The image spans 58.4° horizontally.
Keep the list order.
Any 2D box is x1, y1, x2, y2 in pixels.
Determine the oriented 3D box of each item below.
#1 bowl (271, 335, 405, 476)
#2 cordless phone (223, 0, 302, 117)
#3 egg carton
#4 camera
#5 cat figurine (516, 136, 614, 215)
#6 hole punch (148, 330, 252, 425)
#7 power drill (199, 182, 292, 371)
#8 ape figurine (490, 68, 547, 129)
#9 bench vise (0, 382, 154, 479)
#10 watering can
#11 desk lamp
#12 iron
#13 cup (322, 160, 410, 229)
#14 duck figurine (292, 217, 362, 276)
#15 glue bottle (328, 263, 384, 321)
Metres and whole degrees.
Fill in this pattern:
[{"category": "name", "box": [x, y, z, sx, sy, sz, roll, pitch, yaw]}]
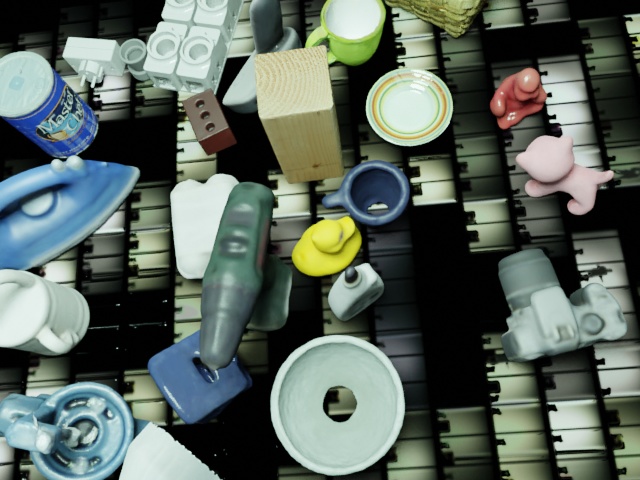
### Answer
[{"category": "bowl", "box": [0.024, 0.209, 0.734, 0.167, 0.075, 0.167, -1, 73, 5]}, {"category": "cordless phone", "box": [-0.093, -0.273, 0.831, 0.094, 0.185, 0.148, 25, 77, 12]}, {"category": "egg carton", "box": [-0.157, -0.020, 0.823, 0.107, 0.069, 0.150, -12, 73, 2]}, {"category": "camera", "box": [0.297, 0.076, 0.734, 0.143, 0.101, 0.137, -15, 73, 1]}, {"category": "cat figurine", "box": [0.328, -0.097, 0.774, 0.127, 0.118, 0.067, 21, 77, 11]}, {"category": "hole punch", "box": [-0.156, 0.175, 0.753, 0.101, 0.091, 0.108, -39, 74, -6]}, {"category": "power drill", "box": [-0.090, 0.055, 0.721, 0.075, 0.208, 0.230, 3, 74, 7]}, {"category": "ape figurine", "box": [0.289, -0.213, 0.825, 0.077, 0.092, 0.076, 8, 74, 8]}, {"category": "bench vise", "box": [-0.328, 0.236, 0.684, 0.207, 0.220, 0.121, -8, 73, 3]}, {"category": "watering can", "box": [-0.400, 0.089, 0.748, 0.172, 0.194, 0.101, 13, 75, 10]}, {"category": "desk lamp", "box": [-0.188, 0.315, 0.650, 0.117, 0.214, 0.203, 34, 79, 14]}, {"category": "iron", "box": [-0.398, -0.061, 0.820, 0.258, 0.141, 0.118, -32, 73, -4]}, {"category": "cup", "box": [0.064, -0.049, 0.797, 0.117, 0.095, 0.091, -11, 73, 2]}, {"category": "duck figurine", "box": [0.007, 0.003, 0.791, 0.104, 0.086, 0.077, -29, 73, -3]}, {"category": "glue bottle", "box": [0.044, 0.059, 0.725, 0.078, 0.173, 0.037, -34, 73, -5]}]
